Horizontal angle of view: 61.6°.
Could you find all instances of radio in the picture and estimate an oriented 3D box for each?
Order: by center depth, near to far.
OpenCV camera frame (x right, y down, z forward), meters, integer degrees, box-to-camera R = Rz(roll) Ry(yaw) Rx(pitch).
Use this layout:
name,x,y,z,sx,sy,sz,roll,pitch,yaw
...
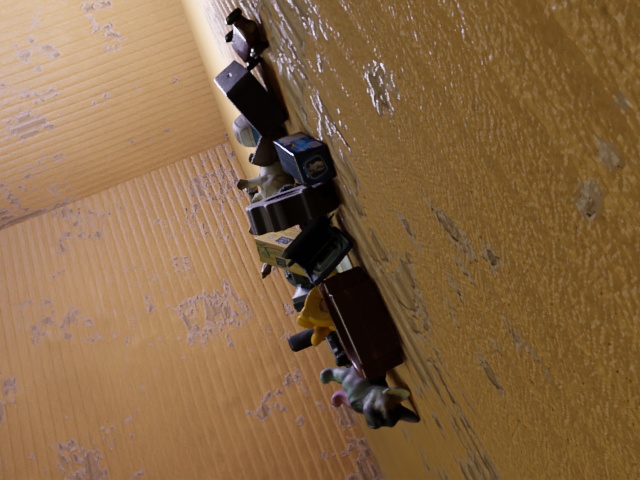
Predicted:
name,x,y,z,sx,sy,sz,roll,pitch,yaw
radio,-0.153,-0.308,1.169,0.131,0.073,0.230,46,-175,-29

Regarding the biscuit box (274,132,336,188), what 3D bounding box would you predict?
name,x,y,z,sx,sy,sz,roll,pitch,yaw
biscuit box,-0.031,-0.148,0.969,0.203,0.059,0.062,-129,19,-67

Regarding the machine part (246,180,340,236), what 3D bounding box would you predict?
name,x,y,z,sx,sy,sz,roll,pitch,yaw
machine part,-0.053,-0.062,0.980,0.179,0.179,0.056,-148,38,-77

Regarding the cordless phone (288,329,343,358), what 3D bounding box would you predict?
name,x,y,z,sx,sy,sz,roll,pitch,yaw
cordless phone,0.014,0.294,1.509,0.088,0.184,0.147,95,152,-65

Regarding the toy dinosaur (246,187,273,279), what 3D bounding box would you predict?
name,x,y,z,sx,sy,sz,roll,pitch,yaw
toy dinosaur,-0.140,-0.081,1.493,0.198,0.105,0.471,85,-176,-52

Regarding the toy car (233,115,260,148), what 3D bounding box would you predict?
name,x,y,z,sx,sy,sz,roll,pitch,yaw
toy car,-0.172,-0.285,1.397,0.162,0.103,0.109,-119,9,-52

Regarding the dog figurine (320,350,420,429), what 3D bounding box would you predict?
name,x,y,z,sx,sy,sz,roll,pitch,yaw
dog figurine,0.124,0.316,1.154,0.219,0.191,0.108,4,119,43

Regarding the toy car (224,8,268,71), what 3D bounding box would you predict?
name,x,y,z,sx,sy,sz,roll,pitch,yaw
toy car,-0.146,-0.395,1.067,0.089,0.053,0.202,47,178,-11

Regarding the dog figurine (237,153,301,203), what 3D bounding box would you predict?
name,x,y,z,sx,sy,sz,roll,pitch,yaw
dog figurine,-0.081,-0.145,1.306,0.191,0.172,0.121,15,169,36

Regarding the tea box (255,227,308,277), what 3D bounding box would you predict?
name,x,y,z,sx,sy,sz,roll,pitch,yaw
tea box,-0.059,0.020,1.248,0.170,0.098,0.068,14,124,41

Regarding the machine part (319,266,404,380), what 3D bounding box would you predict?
name,x,y,z,sx,sy,sz,roll,pitch,yaw
machine part,0.077,0.157,1.030,0.201,0.087,0.201,107,138,-79

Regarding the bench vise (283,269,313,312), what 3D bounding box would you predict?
name,x,y,z,sx,sy,sz,roll,pitch,yaw
bench vise,-0.033,0.118,1.608,0.223,0.129,0.240,58,-166,-7

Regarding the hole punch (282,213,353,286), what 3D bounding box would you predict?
name,x,y,z,sx,sy,sz,roll,pitch,yaw
hole punch,0.001,0.020,1.018,0.092,0.142,0.116,40,-175,7

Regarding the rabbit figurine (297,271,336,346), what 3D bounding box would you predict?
name,x,y,z,sx,sy,sz,roll,pitch,yaw
rabbit figurine,0.033,0.176,1.254,0.122,0.162,0.173,50,-176,25
